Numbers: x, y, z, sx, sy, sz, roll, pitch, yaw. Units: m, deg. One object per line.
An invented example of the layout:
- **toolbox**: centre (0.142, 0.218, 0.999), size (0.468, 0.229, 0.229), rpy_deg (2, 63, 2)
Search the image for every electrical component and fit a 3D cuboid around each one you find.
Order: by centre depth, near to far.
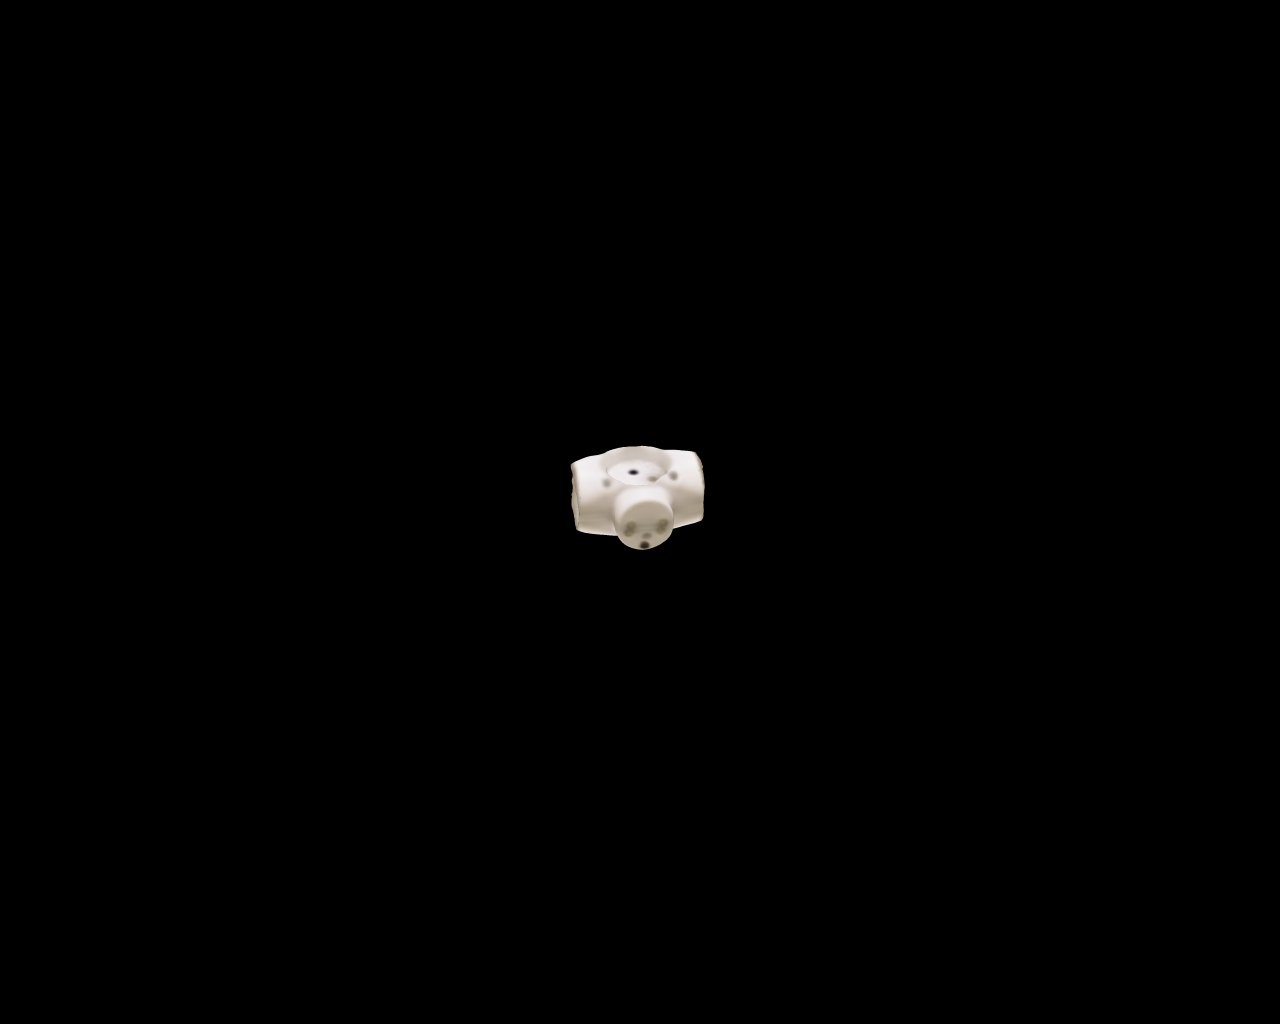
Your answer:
- **electrical component**: centre (0.001, -0.003, 0.650), size (0.077, 0.044, 0.079), rpy_deg (-5, 36, -7)
